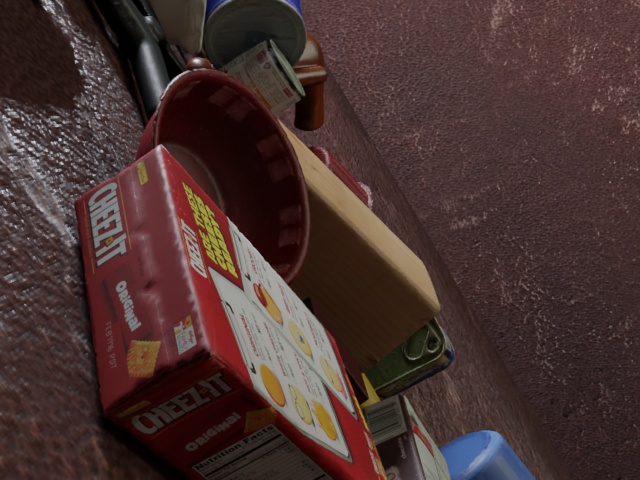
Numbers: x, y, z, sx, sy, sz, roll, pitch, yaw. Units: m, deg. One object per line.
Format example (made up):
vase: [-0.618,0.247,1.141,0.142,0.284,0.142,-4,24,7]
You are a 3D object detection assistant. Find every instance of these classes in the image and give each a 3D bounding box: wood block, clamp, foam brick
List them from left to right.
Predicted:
clamp: [-0.148,-0.168,0.933,0.210,0.036,0.164,62,9,13]
foam brick: [-0.007,0.094,0.818,0.078,0.051,0.053,55,8,-25]
wood block: [-0.006,0.001,0.877,0.206,0.091,0.090,44,15,-23]

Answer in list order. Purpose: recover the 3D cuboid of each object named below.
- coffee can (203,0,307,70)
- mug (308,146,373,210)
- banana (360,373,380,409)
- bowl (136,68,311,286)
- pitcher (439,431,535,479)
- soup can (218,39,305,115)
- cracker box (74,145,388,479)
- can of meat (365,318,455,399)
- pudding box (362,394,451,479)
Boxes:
coffee can: [-0.071,-0.245,1.093,0.102,0.103,0.140,51,22,-43]
mug: [-0.004,-0.041,1.188,0.081,0.093,0.117,45,53,-40]
banana: [0.029,0.140,0.911,0.198,0.037,0.069,62,10,16]
bowl: [-0.076,-0.033,0.736,0.161,0.055,0.162,30,51,-46]
pitcher: [0.185,0.297,0.985,0.243,0.144,0.149,56,-28,-4]
soup can: [-0.074,-0.141,1.038,0.068,0.102,0.068,57,10,-15]
cracker box: [-0.046,0.074,0.611,0.213,0.072,0.164,50,13,-42]
can of meat: [0.082,0.116,1.071,0.057,0.102,0.084,64,8,20]
pudding box: [0.075,0.187,0.821,0.090,0.039,0.113,58,12,-32]
